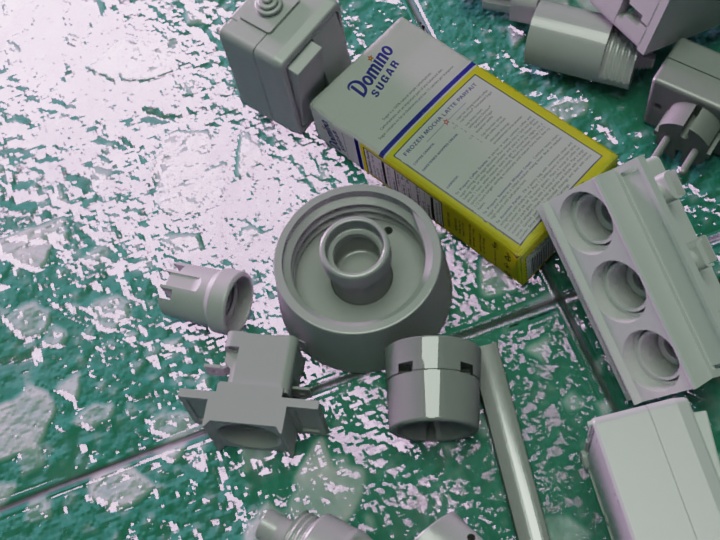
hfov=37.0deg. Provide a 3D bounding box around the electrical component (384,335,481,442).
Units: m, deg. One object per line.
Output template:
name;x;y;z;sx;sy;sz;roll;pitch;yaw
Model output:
electrical component;0.041;0.068;0.604;0.055;0.055;0.047;-2;67;6

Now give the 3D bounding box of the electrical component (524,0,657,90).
electrical component;0.153;-0.146;0.703;0.081;0.043;0.043;18;67;15

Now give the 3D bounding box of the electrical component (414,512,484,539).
electrical component;0.045;0.179;0.552;0.079;0.043;0.077;-38;65;-12

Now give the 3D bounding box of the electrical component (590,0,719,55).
electrical component;0.226;-0.207;0.677;0.150;0.089;0.061;-24;61;-26

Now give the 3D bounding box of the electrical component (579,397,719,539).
electrical component;0.159;0.122;0.557;0.061;0.061;0.096;-14;63;0

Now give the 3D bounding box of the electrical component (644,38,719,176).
electrical component;0.208;-0.092;0.667;0.066;0.047;0.076;29;70;19

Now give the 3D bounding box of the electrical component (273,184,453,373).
electrical component;0.000;0.000;0.639;0.108;0.060;0.108;-3;63;6

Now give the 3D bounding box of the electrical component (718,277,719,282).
electrical component;0.231;0.024;0.610;0.044;0.044;0.065;-14;58;0

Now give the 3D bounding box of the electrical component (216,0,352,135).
electrical component;-0.045;-0.142;0.695;0.061;0.096;0.061;32;72;20

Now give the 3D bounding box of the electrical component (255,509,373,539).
electrical component;-0.026;0.150;0.576;0.062;0.043;0.043;24;69;19

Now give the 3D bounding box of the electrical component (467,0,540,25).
electrical component;0.100;-0.209;0.734;0.057;0.058;0.078;13;66;10

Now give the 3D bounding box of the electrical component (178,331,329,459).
electrical component;-0.059;0.070;0.621;0.081;0.042;0.063;5;62;9

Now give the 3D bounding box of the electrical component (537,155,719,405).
electrical component;0.159;0.003;0.594;0.063;0.079;0.121;-22;86;-37

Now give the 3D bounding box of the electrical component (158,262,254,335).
electrical component;-0.094;0.016;0.655;0.046;0.040;0.040;12;65;19
